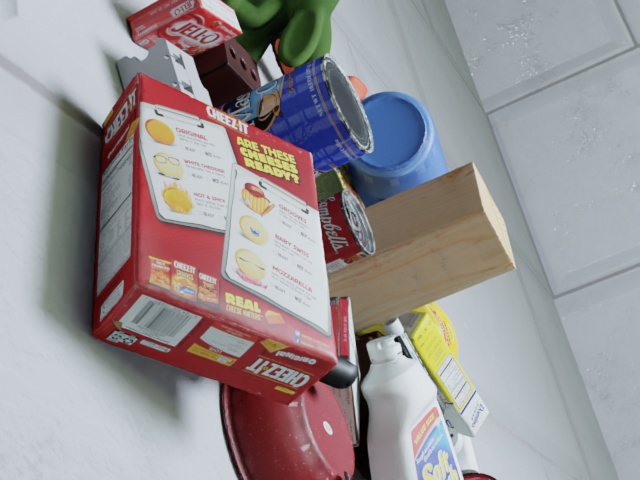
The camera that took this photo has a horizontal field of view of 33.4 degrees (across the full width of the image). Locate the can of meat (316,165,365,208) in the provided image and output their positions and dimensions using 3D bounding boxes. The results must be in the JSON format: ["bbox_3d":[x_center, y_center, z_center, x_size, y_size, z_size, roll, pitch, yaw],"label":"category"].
[{"bbox_3d":[0.015,-0.040,1.236,0.102,0.057,0.084,66,14,-2],"label":"can of meat"}]

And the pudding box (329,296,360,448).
[{"bbox_3d":[0.014,0.122,0.983,0.090,0.039,0.113,-87,170,-54],"label":"pudding box"}]

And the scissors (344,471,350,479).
[{"bbox_3d":[0.042,0.278,0.886,0.096,0.016,0.202,-30,111,-82],"label":"scissors"}]

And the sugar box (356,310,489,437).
[{"bbox_3d":[0.118,0.150,1.229,0.048,0.094,0.176,-54,127,-25],"label":"sugar box"}]

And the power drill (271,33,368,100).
[{"bbox_3d":[-0.012,-0.239,1.246,0.057,0.185,0.187,-45,124,-34],"label":"power drill"}]

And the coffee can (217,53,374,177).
[{"bbox_3d":[-0.034,-0.102,1.018,0.102,0.140,0.103,56,20,-32],"label":"coffee can"}]

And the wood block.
[{"bbox_3d":[0.089,0.014,1.129,0.090,0.206,0.091,56,19,-32],"label":"wood block"}]

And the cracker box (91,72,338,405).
[{"bbox_3d":[-0.079,-0.002,0.781,0.164,0.072,0.213,23,39,-30],"label":"cracker box"}]

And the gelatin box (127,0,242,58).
[{"bbox_3d":[-0.124,-0.198,0.985,0.089,0.073,0.030,15,54,-69],"label":"gelatin box"}]

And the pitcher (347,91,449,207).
[{"bbox_3d":[0.096,-0.081,1.326,0.149,0.145,0.242,47,-3,18],"label":"pitcher"}]

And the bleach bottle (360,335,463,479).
[{"bbox_3d":[0.084,0.215,0.988,0.102,0.068,0.251,-17,92,-46],"label":"bleach bottle"}]

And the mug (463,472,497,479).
[{"bbox_3d":[0.153,0.313,1.153,0.081,0.093,0.117,12,95,-60],"label":"mug"}]

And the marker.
[{"bbox_3d":[0.103,0.138,1.145,0.121,0.020,0.020,60,18,-13],"label":"marker"}]

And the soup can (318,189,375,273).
[{"bbox_3d":[-0.007,0.001,1.029,0.068,0.102,0.068,56,20,-32],"label":"soup can"}]

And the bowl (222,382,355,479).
[{"bbox_3d":[-0.016,0.161,0.872,0.162,0.055,0.162,55,20,-32],"label":"bowl"}]

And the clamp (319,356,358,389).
[{"bbox_3d":[-0.044,0.077,0.836,0.120,0.039,0.171,44,28,25],"label":"clamp"}]

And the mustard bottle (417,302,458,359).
[{"bbox_3d":[0.133,0.123,1.343,0.191,0.058,0.096,20,54,-76],"label":"mustard bottle"}]

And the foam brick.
[{"bbox_3d":[-0.097,-0.165,1.061,0.078,0.051,0.053,40,31,-56],"label":"foam brick"}]

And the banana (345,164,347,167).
[{"bbox_3d":[0.015,-0.145,1.407,0.069,0.037,0.198,54,21,-38],"label":"banana"}]
